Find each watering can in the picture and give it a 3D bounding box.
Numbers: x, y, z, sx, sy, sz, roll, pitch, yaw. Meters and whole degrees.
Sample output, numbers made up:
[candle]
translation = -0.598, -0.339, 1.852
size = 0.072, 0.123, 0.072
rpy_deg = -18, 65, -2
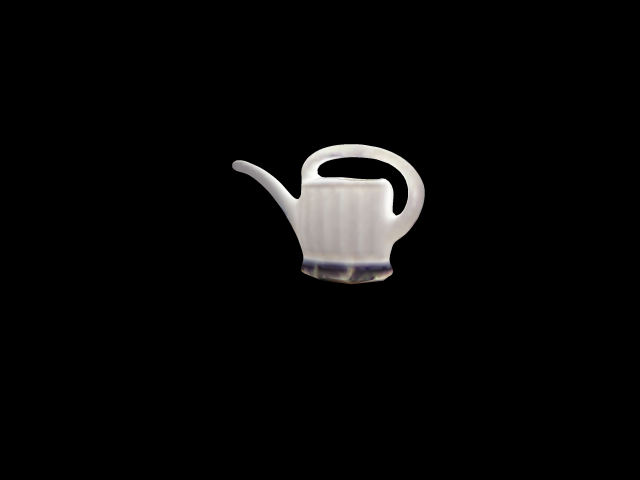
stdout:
[watering can]
translation = 0.003, -0.043, 0.850
size = 0.347, 0.224, 0.104
rpy_deg = 2, 4, 28
